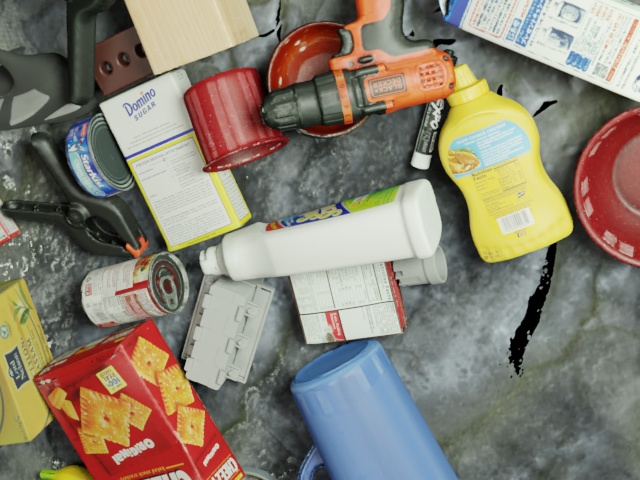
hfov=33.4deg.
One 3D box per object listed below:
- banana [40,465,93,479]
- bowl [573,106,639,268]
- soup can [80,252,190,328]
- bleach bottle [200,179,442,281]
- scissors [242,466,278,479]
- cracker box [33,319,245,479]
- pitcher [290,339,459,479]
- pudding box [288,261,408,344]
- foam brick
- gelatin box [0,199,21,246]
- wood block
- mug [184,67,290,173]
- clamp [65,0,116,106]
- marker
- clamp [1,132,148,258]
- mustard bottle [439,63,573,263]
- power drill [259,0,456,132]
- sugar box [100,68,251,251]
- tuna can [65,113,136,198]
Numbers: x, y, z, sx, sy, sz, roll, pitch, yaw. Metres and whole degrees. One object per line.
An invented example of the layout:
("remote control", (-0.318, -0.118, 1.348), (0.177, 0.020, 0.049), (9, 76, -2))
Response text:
("banana", (-0.261, 0.346, 1.314), (0.070, 0.037, 0.198), (-32, 97, 42))
("bowl", (0.321, -0.055, 1.004), (0.162, 0.055, 0.162), (5, 110, 14))
("soup can", (-0.204, 0.056, 1.171), (0.102, 0.068, 0.068), (-13, 105, 29))
("bleach bottle", (-0.007, 0.001, 1.087), (0.251, 0.102, 0.068), (-13, 105, 18))
("scissors", (-0.022, 0.315, 1.247), (0.202, 0.016, 0.096), (11, 112, 11))
("cracker box", (-0.209, 0.213, 1.214), (0.164, 0.072, 0.213), (-22, 102, 36))
("pitcher", (0.057, 0.238, 1.139), (0.145, 0.149, 0.243), (-16, 103, 58))
("pudding box", (0.030, 0.060, 1.133), (0.114, 0.039, 0.090), (-9, 105, 16))
("foam brick", (-0.193, -0.190, 1.100), (0.078, 0.051, 0.053), (-22, 102, 21))
("gelatin box", (-0.398, -0.026, 1.224), (0.073, 0.030, 0.089), (-28, 99, 20))
("wood block", (-0.146, -0.277, 1.037), (0.091, 0.090, 0.206), (-17, 103, 19))
("mug", (-0.076, -0.125, 1.073), (0.117, 0.093, 0.081), (-19, 86, -17))
("clamp", (-0.241, -0.253, 1.029), (0.164, 0.036, 0.210), (56, 140, 16))
("marker", (0.113, -0.129, 1.055), (0.020, 0.020, 0.121), (17, 111, 9))
("clamp", (-0.264, -0.043, 1.173), (0.171, 0.039, 0.120), (24, 130, 1))
("mustard bottle", (0.169, -0.080, 1.036), (0.096, 0.058, 0.191), (-20, 102, 19))
("power drill", (0.020, -0.201, 0.980), (0.184, 0.057, 0.187), (-12, 98, -2))
("sugar box", (-0.152, -0.083, 1.130), (0.093, 0.048, 0.176), (-20, 99, 20))
("tuna can", (-0.230, -0.088, 1.127), (0.034, 0.086, 0.086), (-17, 103, 21))
